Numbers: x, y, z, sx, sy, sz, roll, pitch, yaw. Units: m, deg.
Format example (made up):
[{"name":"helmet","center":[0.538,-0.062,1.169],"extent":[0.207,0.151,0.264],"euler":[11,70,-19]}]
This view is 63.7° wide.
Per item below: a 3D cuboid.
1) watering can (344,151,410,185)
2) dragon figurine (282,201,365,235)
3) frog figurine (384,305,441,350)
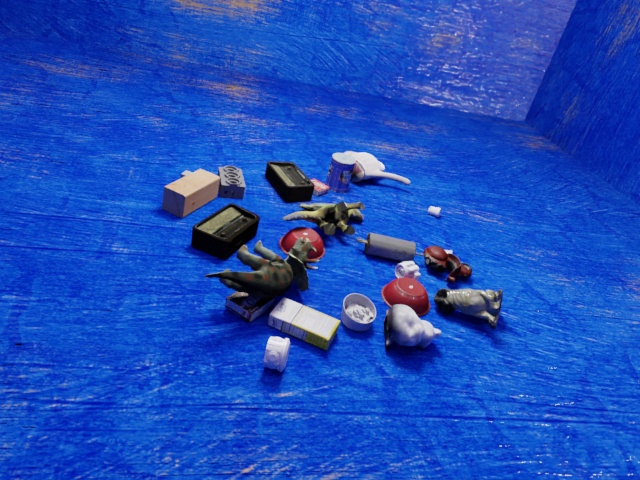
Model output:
[{"name":"watering can","center":[0.224,-0.319,2.336],"extent":[0.351,0.102,0.227],"euler":[33,36,28]},{"name":"dragon figurine","center":[0.006,-0.095,1.889],"extent":[0.410,0.121,0.244],"euler":[2,8,-30]},{"name":"frog figurine","center":[0.260,0.243,1.429],"extent":[0.159,0.121,0.138],"euler":[2,11,1]}]
